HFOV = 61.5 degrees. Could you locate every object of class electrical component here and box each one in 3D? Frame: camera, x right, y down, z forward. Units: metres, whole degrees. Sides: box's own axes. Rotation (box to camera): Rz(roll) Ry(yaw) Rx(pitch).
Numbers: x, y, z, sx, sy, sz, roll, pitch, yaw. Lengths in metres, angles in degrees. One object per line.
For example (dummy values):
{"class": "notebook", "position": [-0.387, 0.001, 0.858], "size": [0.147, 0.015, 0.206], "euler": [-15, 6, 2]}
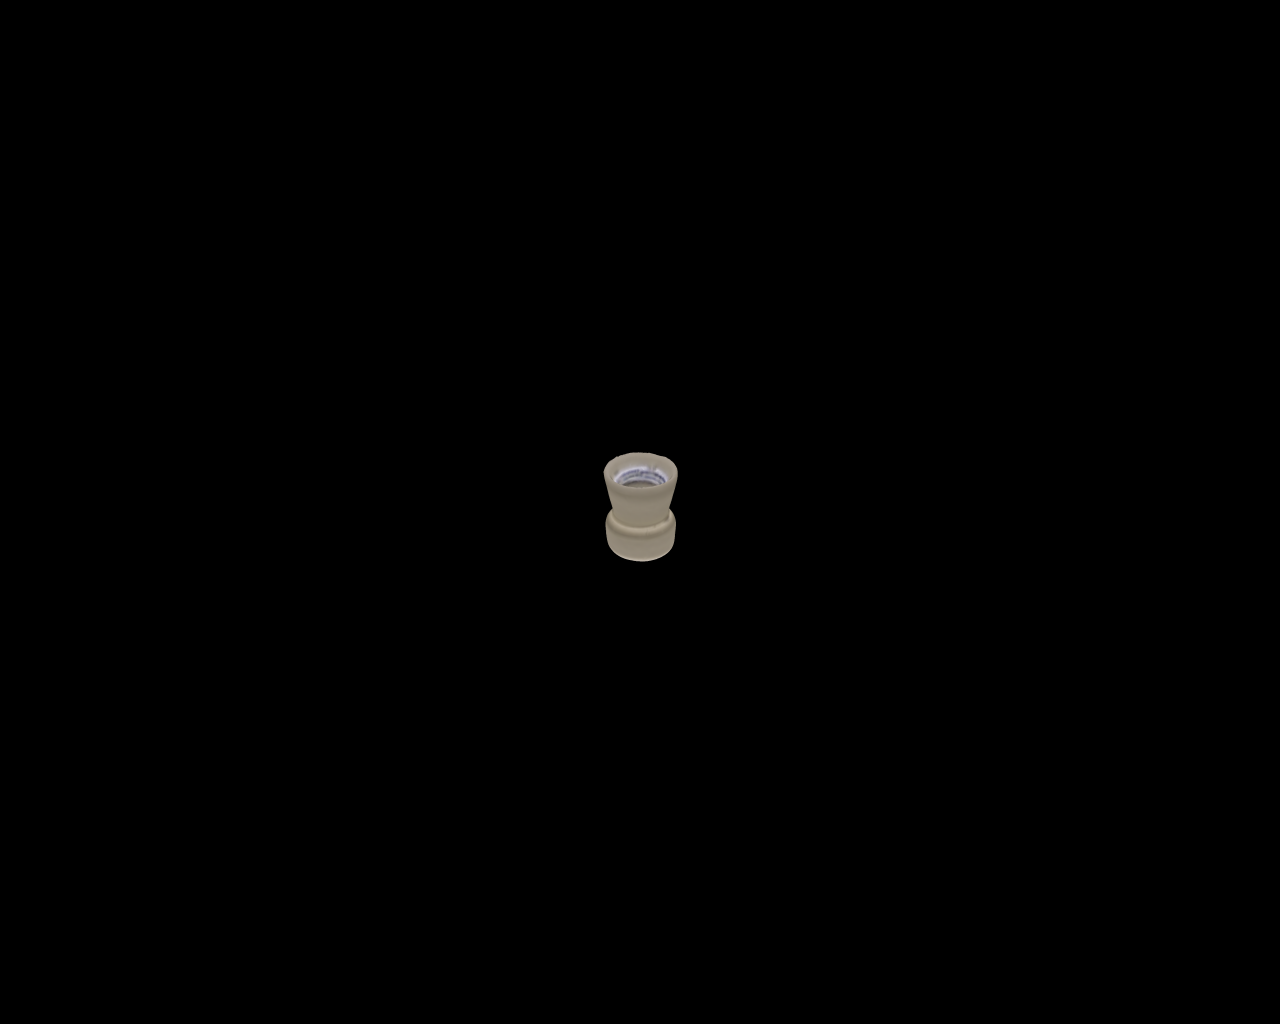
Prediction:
{"class": "electrical component", "position": [0.001, -0.003, 0.650], "size": [0.045, 0.055, 0.045], "euler": [0, 33, 0]}
